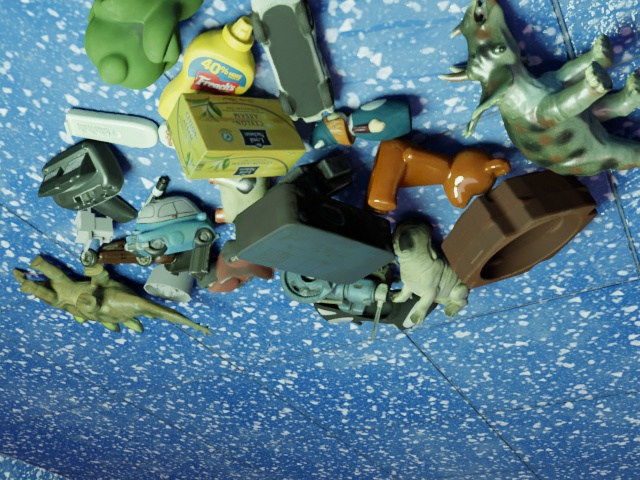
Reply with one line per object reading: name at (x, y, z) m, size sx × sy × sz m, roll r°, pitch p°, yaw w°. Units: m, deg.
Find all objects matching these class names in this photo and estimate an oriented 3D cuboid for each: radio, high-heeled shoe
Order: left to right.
radio at (-0.002, -0.002, 0.813) m, size 0.229 × 0.073 × 0.131 m, roll 16°, pitch 145°, yaw -38°
high-heeled shoe at (0.106, 0.126, 1.103) m, size 0.249 × 0.086 × 0.145 m, roll -25°, pitch 132°, yaw 39°

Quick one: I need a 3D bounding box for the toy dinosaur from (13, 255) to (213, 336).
toy dinosaur at (-0.464, 0.130, 1.161) m, size 0.472 × 0.105 × 0.198 m, roll 13°, pitch 156°, yaw 15°

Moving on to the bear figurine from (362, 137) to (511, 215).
bear figurine at (0.175, -0.086, 0.818) m, size 0.196 × 0.132 × 0.120 m, roll 15°, pitch 177°, yaw -3°

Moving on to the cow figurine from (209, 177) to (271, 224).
cow figurine at (-0.114, -0.058, 0.923) m, size 0.127 × 0.085 × 0.194 m, roll 9°, pitch 140°, yaw 7°

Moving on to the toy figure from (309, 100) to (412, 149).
toy figure at (0.056, -0.167, 0.783) m, size 0.155 × 0.057 × 0.064 m, roll -7°, pitch 172°, yaw 15°

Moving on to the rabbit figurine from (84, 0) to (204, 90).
rabbit figurine at (-0.209, -0.274, 0.646) m, size 0.170 × 0.159 × 0.121 m, roll -40°, pitch 113°, yaw 23°

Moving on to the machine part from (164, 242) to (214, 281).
machine part at (-0.261, 0.041, 1.066) m, size 0.139 × 0.084 × 0.039 m, roll -8°, pitch 167°, yaw 41°

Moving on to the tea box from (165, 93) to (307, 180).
tea box at (-0.115, -0.143, 0.749) m, size 0.169 × 0.098 × 0.068 m, roll -10°, pitch 157°, yaw -43°

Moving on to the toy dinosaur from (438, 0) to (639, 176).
toy dinosaur at (0.330, -0.154, 0.726) m, size 0.404 × 0.131 × 0.192 m, roll 30°, pitch 147°, yaw -31°

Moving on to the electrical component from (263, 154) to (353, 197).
electrical component at (-0.014, -0.085, 0.846) m, size 0.134 × 0.115 × 0.058 m, roll -31°, pitch 89°, yaw 36°

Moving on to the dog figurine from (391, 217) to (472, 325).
dog figurine at (0.214, 0.039, 0.991) m, size 0.172 × 0.121 × 0.190 m, roll -19°, pitch 124°, yaw -27°

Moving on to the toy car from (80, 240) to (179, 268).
toy car at (-0.374, 0.027, 1.049) m, size 0.202 × 0.053 × 0.089 m, roll 0°, pitch -175°, yaw 23°

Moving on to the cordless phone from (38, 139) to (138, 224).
cordless phone at (-0.376, -0.085, 0.944) m, size 0.147 × 0.089 × 0.184 m, roll -18°, pitch 145°, yaw 26°

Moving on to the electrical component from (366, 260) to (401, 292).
electrical component at (0.121, 0.064, 1.065) m, size 0.078 × 0.045 × 0.102 m, roll 14°, pitch 146°, yaw 38°

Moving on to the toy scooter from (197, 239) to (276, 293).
toy scooter at (-0.155, 0.057, 1.069) m, size 0.135 × 0.075 × 0.184 m, roll 12°, pitch 149°, yaw -33°

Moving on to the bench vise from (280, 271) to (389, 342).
bench vise at (0.012, 0.068, 1.000) m, size 0.224 × 0.129 × 0.240 m, roll 20°, pitch 160°, yaw 25°

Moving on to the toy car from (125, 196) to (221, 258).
toy car at (-0.267, -0.027, 0.957) m, size 0.161 × 0.102 × 0.109 m, roll -11°, pitch -176°, yaw -40°

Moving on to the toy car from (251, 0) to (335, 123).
toy car at (-0.033, -0.242, 0.713) m, size 0.074 × 0.056 × 0.201 m, roll -11°, pitch 139°, yaw 10°

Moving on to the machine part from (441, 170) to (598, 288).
machine part at (0.309, -0.018, 0.847) m, size 0.201 × 0.087 × 0.200 m, roll -11°, pitch 149°, yaw -22°
